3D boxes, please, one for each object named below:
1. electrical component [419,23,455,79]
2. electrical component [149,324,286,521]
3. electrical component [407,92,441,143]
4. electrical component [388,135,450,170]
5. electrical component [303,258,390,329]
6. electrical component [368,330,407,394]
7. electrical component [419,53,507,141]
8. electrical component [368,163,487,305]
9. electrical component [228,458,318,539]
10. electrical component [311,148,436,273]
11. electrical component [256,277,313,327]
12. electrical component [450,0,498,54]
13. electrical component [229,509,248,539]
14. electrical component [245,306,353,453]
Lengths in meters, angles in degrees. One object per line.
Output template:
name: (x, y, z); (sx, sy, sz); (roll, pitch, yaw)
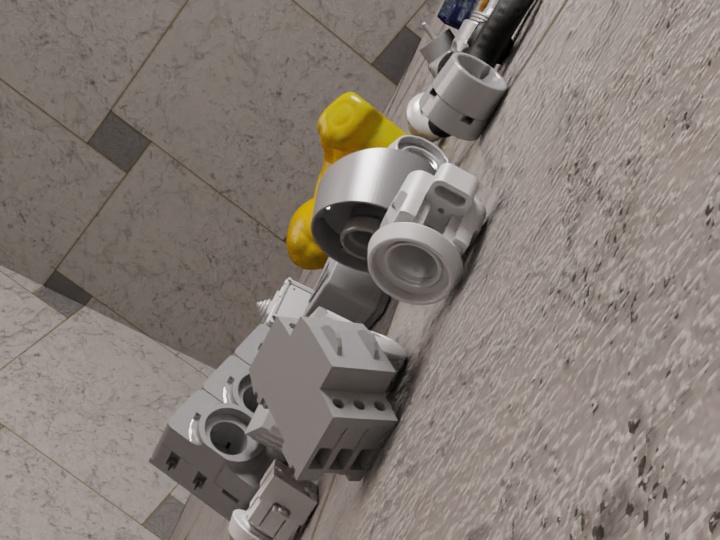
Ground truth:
electrical component: (0.085, -0.213, 1.071); (0.043, 0.079, 0.077); (-35, 9, 8)
electrical component: (-0.089, 0.121, 0.890); (0.150, 0.089, 0.061); (-49, -8, -50)
electrical component: (0.070, -0.150, 1.105); (0.062, 0.048, 0.048); (99, -164, -72)
electrical component: (0.041, -0.075, 0.903); (0.078, 0.058, 0.057); (-43, -12, -51)
electrical component: (0.000, 0.000, 0.958); (0.108, 0.056, 0.108); (-66, 5, -26)
electrical component: (-0.001, 0.069, 0.678); (0.048, 0.048, 0.062); (-130, 60, -85)
electrical component: (0.081, -0.135, 0.833); (0.047, 0.055, 0.055); (-57, 8, 30)
electrical component: (0.038, -0.017, 0.637); (0.078, 0.058, 0.057); (-59, 4, 47)
electrical component: (-0.061, 0.172, 0.763); (0.055, 0.048, 0.066); (-56, 5, 2)
electrical component: (0.012, -0.044, 0.846); (0.099, 0.099, 0.064); (123, 166, -54)
electrical component: (-0.058, 0.058, 1.027); (0.061, 0.096, 0.061); (-59, 7, 46)
electrical component: (0.114, -0.218, 0.985); (0.062, 0.043, 0.043); (-62, 5, 5)
electrical component: (-0.080, 0.203, 0.822); (0.040, 0.040, 0.078); (-65, 5, -20)
electrical component: (-0.031, 0.089, 0.773); (0.089, 0.062, 0.150); (-65, 5, -14)
